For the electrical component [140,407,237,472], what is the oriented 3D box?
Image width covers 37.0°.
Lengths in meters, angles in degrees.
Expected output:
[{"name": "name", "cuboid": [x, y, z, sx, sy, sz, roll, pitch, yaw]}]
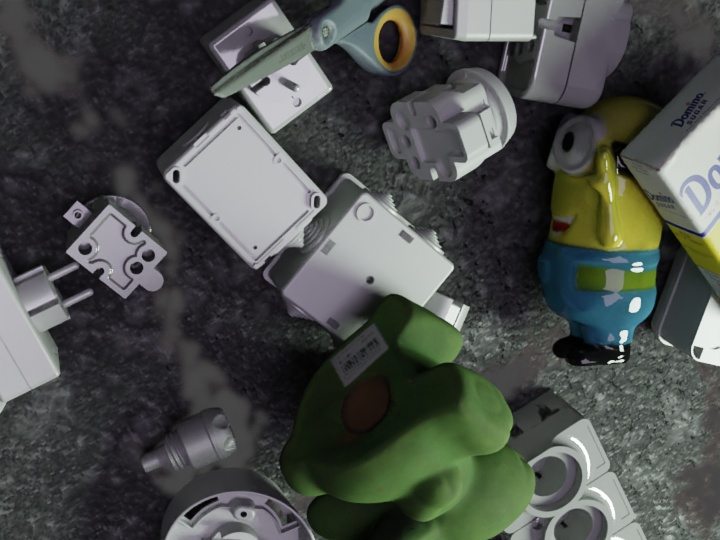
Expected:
[{"name": "electrical component", "cuboid": [-0.114, 0.115, 0.704, 0.061, 0.035, 0.035, -22, 112, -7]}]

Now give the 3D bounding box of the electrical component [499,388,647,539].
[{"name": "electrical component", "cuboid": [0.147, 0.178, 0.789, 0.089, 0.062, 0.150, -31, 113, -6]}]

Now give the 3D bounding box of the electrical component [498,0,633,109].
[{"name": "electrical component", "cuboid": [0.132, -0.154, 0.688, 0.059, 0.054, 0.095, 6, 104, -19]}]

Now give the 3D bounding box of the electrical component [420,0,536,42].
[{"name": "electrical component", "cuboid": [0.069, -0.188, 0.653, 0.061, 0.062, 0.096, -4, 106, -18]}]

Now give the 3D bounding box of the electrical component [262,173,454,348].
[{"name": "electrical component", "cuboid": [0.000, 0.000, 0.697, 0.100, 0.048, 0.099, 38, 93, -23]}]

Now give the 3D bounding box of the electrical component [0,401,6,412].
[{"name": "electrical component", "cuboid": [-0.245, 0.079, 0.649, 0.040, 0.040, 0.046, -46, 108, 0]}]

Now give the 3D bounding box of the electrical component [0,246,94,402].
[{"name": "electrical component", "cuboid": [-0.198, 0.021, 0.641, 0.076, 0.047, 0.083, -26, 112, -9]}]

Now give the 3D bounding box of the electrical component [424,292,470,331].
[{"name": "electrical component", "cuboid": [0.050, 0.039, 0.730, 0.040, 0.040, 0.046, 23, 92, -22]}]

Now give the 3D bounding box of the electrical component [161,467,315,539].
[{"name": "electrical component", "cuboid": [-0.084, 0.184, 0.718, 0.099, 0.064, 0.099, -5, 108, -16]}]

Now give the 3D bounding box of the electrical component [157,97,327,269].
[{"name": "electrical component", "cuboid": [-0.069, -0.050, 0.652, 0.062, 0.061, 0.096, -43, 112, -1]}]

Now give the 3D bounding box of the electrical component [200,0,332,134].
[{"name": "electrical component", "cuboid": [-0.051, -0.118, 0.629, 0.047, 0.077, 0.065, -37, 113, -4]}]

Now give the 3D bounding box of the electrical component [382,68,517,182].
[{"name": "electrical component", "cuboid": [0.061, -0.093, 0.678, 0.057, 0.078, 0.058, -32, 114, -27]}]

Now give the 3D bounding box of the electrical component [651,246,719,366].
[{"name": "electrical component", "cuboid": [0.281, 0.031, 0.790, 0.113, 0.057, 0.078, 13, 102, -21]}]

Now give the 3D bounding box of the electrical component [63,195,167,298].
[{"name": "electrical component", "cuboid": [-0.147, -0.018, 0.641, 0.066, 0.055, 0.048, 42, 91, -24]}]
